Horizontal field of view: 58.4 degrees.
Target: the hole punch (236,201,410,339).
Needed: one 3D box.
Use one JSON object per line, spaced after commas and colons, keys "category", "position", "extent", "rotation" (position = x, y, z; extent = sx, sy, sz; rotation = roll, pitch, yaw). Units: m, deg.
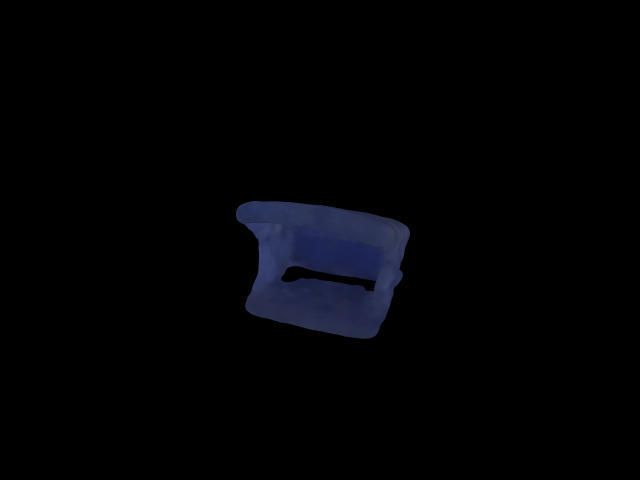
{"category": "hole punch", "position": [0.004, 0.001, 0.400], "extent": [0.108, 0.091, 0.101], "rotation": [9, 30, 17]}
